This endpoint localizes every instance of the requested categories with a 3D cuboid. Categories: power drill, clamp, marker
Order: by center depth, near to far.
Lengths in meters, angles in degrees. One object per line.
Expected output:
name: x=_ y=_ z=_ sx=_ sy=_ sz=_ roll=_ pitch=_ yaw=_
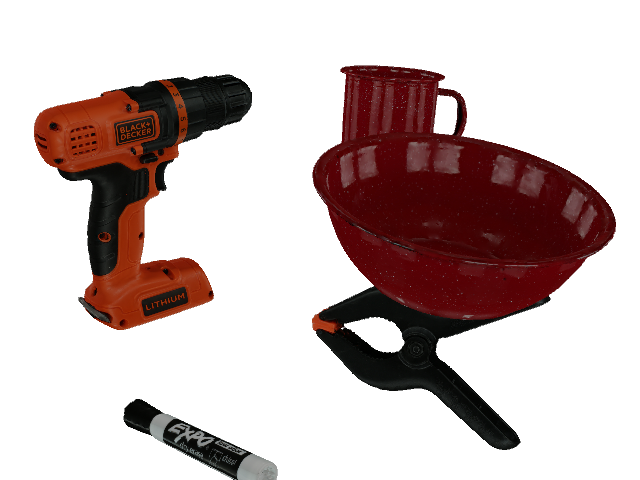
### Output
marker: x=-0.076 y=0.122 z=0.644 sx=0.121 sy=0.020 sz=0.020 roll=16 pitch=10 yaw=38
clamp: x=0.078 y=0.087 z=0.778 sx=0.172 sy=0.120 sz=0.039 roll=4 pitch=0 yaw=20
power drill: x=-0.131 y=-0.034 z=0.854 sx=0.184 sy=0.188 sz=0.057 roll=-17 pitch=26 yaw=-32

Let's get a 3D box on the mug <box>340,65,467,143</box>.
mug: x=0.073 y=-0.110 z=0.957 sx=0.117 sy=0.081 sz=0.093 roll=2 pitch=16 yaw=-7

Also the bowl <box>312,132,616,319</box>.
bowl: x=0.072 y=-0.003 z=0.577 sx=0.162 sy=0.055 sz=0.162 roll=6 pitch=27 yaw=-3
